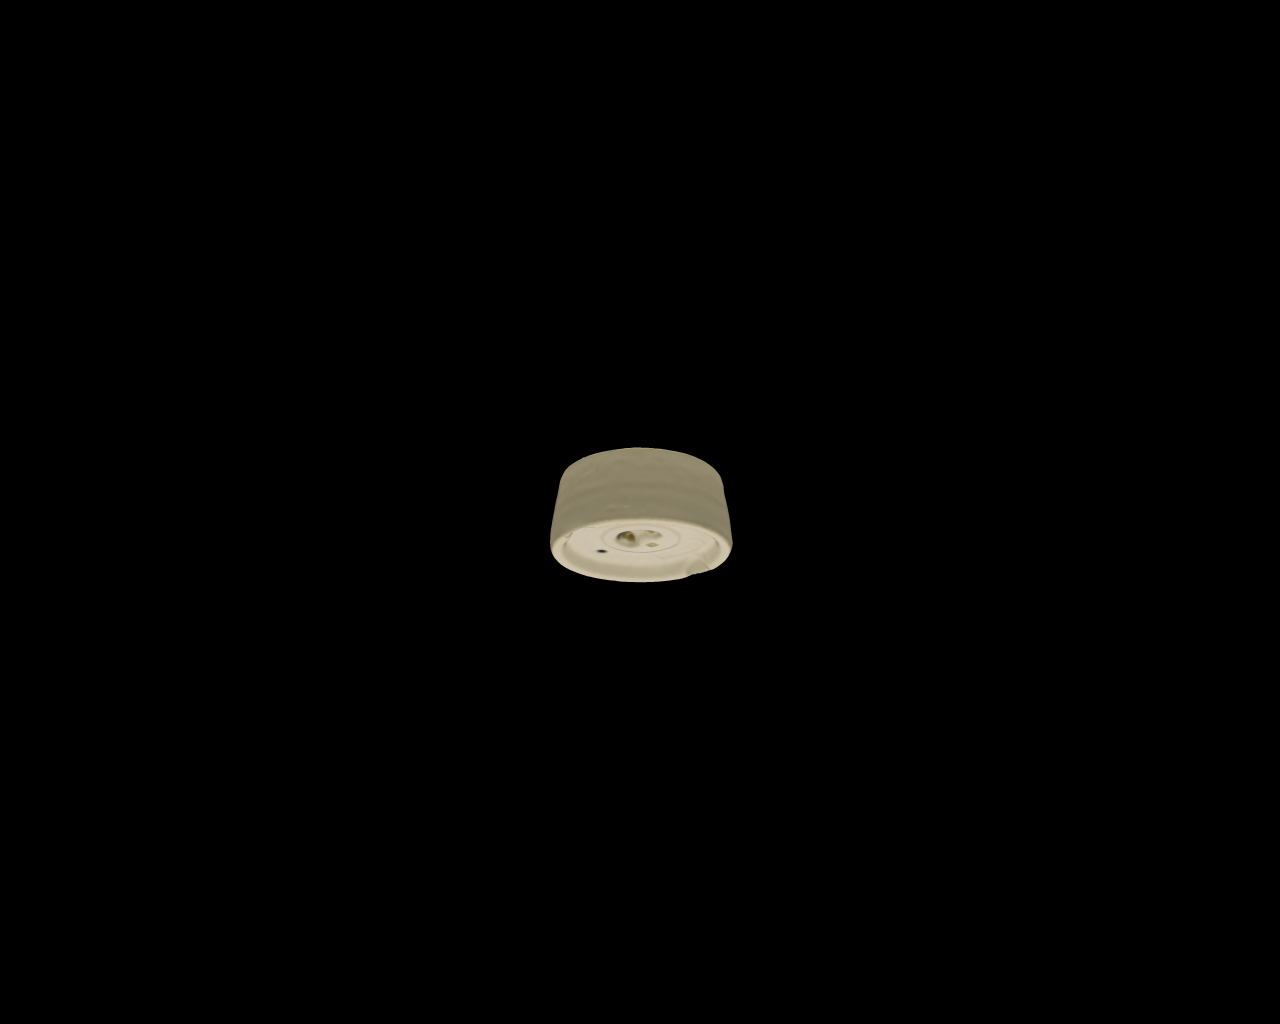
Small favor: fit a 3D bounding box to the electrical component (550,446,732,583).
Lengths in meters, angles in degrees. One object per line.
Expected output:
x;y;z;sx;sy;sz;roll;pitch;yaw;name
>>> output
0.001;-0.003;0.650;0.108;0.060;0.108;0;-23;0;electrical component
